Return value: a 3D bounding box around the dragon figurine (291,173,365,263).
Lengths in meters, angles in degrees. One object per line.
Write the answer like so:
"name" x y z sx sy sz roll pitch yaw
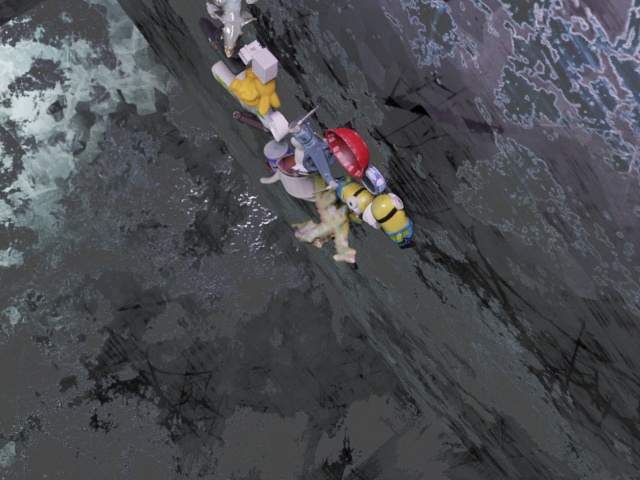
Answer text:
"dragon figurine" 0.006 -0.091 1.809 0.413 0.244 0.121 49 174 10

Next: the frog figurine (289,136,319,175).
"frog figurine" -0.042 -0.307 1.750 0.139 0.123 0.157 -131 44 -69

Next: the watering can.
"watering can" -0.119 -0.247 2.035 0.349 0.106 0.219 19 150 24
